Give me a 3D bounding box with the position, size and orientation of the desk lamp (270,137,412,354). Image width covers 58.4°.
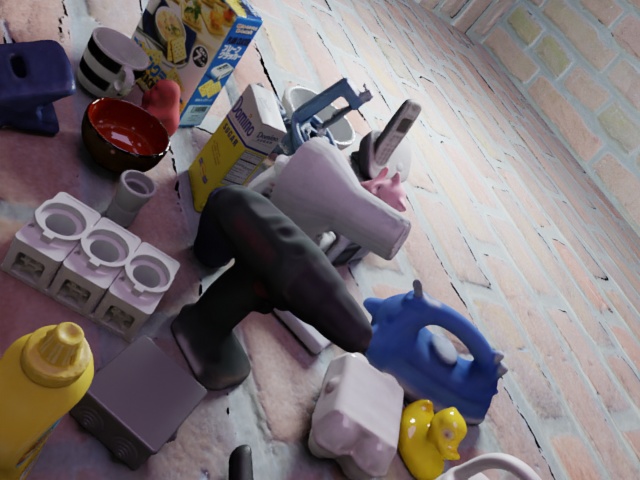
[{"bbox_3d":[0.007,0.003,0.756,0.203,0.213,0.118,46,32,6],"label":"desk lamp"}]

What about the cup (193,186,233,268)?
[{"bbox_3d":[-0.117,0.002,0.734,0.092,0.094,0.117,12,43,-39],"label":"cup"}]

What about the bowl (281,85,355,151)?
[{"bbox_3d":[-0.017,-0.221,1.124,0.168,0.074,0.167,28,35,-21],"label":"bowl"}]

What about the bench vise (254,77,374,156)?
[{"bbox_3d":[-0.027,-0.198,0.950,0.208,0.219,0.121,31,34,-17],"label":"bench vise"}]

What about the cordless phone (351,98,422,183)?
[{"bbox_3d":[0.169,-0.209,1.205,0.148,0.184,0.094,-2,52,-48],"label":"cordless phone"}]

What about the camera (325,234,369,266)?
[{"bbox_3d":[0.029,-0.039,0.934,0.144,0.100,0.136,-11,60,-52],"label":"camera"}]

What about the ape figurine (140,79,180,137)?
[{"bbox_3d":[-0.237,-0.199,0.846,0.076,0.092,0.078,34,33,-13],"label":"ape figurine"}]

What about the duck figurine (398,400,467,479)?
[{"bbox_3d":[0.151,0.248,0.741,0.078,0.086,0.104,25,36,-24],"label":"duck figurine"}]

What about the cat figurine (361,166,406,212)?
[{"bbox_3d":[0.118,-0.087,1.071,0.067,0.117,0.127,27,35,-23],"label":"cat figurine"}]

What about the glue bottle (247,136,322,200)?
[{"bbox_3d":[-0.050,-0.089,0.839,0.078,0.173,0.037,31,34,-17],"label":"glue bottle"}]

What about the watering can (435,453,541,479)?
[{"bbox_3d":[0.159,0.288,0.602,0.101,0.193,0.173,46,32,7],"label":"watering can"}]

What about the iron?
[{"bbox_3d":[0.181,0.162,0.822,0.259,0.141,0.119,36,33,-10],"label":"iron"}]

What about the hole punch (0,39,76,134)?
[{"bbox_3d":[-0.366,-0.195,0.704,0.101,0.091,0.108,2,50,-46],"label":"hole punch"}]

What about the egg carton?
[{"bbox_3d":[0.044,0.207,0.689,0.107,0.069,0.150,36,33,-10],"label":"egg carton"}]

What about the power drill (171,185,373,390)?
[{"bbox_3d":[-0.066,0.066,0.607,0.076,0.208,0.229,-9,58,-51],"label":"power drill"}]
